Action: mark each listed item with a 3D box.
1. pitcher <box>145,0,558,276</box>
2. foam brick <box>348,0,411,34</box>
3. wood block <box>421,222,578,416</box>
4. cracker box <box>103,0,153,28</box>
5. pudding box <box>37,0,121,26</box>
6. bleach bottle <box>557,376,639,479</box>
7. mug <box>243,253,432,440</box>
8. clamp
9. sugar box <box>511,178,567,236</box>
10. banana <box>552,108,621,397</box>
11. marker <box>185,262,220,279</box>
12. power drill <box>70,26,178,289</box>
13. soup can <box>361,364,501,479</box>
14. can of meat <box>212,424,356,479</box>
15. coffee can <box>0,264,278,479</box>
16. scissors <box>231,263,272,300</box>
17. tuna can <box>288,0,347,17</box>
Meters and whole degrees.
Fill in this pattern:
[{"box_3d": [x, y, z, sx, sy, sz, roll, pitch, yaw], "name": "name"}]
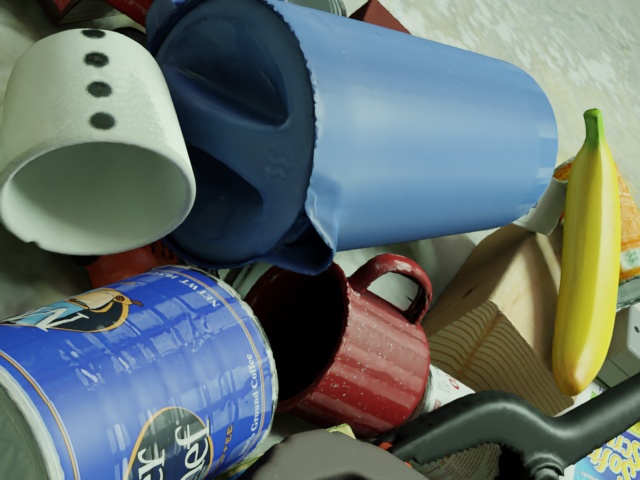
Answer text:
[{"box_3d": [0.021, -0.065, 0.590, 0.242, 0.145, 0.149, -3, 97, -48], "name": "pitcher"}, {"box_3d": [0.047, -0.149, 0.877, 0.078, 0.053, 0.051, 42, 35, -19], "name": "foam brick"}, {"box_3d": [0.146, 0.053, 0.780, 0.090, 0.091, 0.205, 51, 34, -3], "name": "wood block"}, {"box_3d": [-0.126, -0.236, 0.656, 0.164, 0.072, 0.213, 29, 38, -30], "name": "cracker box"}, {"box_3d": [-0.151, -0.188, 0.680, 0.090, 0.039, 0.113, 53, 33, 0], "name": "pudding box"}, {"box_3d": [0.188, 0.173, 0.750, 0.102, 0.068, 0.250, 44, 37, -13], "name": "bleach bottle"}, {"box_3d": [0.016, 0.055, 0.601, 0.081, 0.117, 0.093, 30, 18, -39], "name": "mug"}, {"box_3d": [0.124, 0.148, 0.615, 0.209, 0.036, 0.164, 3, 94, -21], "name": "clamp"}, {"box_3d": [0.091, -0.065, 0.786, 0.093, 0.048, 0.176, 16, 18, -41], "name": "sugar box"}, {"box_3d": [0.173, 0.015, 0.702, 0.069, 0.037, 0.197, 38, 53, -49], "name": "banana"}, {"box_3d": [-0.069, 0.012, 0.618, 0.020, 0.020, 0.121, 15, 49, -43], "name": "marker"}, {"box_3d": [-0.153, -0.068, 0.553, 0.187, 0.057, 0.184, 22, 45, -38], "name": "power drill"}, {"box_3d": [0.077, 0.121, 0.654, 0.102, 0.069, 0.068, 33, 38, -27], "name": "soup can"}, {"box_3d": [-0.006, 0.147, 0.540, 0.101, 0.058, 0.084, -5, 62, -52], "name": "can of meat"}, {"box_3d": [-0.098, 0.074, 0.450, 0.140, 0.103, 0.103, -20, 76, -56], "name": "coffee can"}, {"box_3d": [-0.005, 0.001, 0.707, 0.096, 0.016, 0.201, 36, 37, -18], "name": "scissors"}, {"box_3d": [-0.020, -0.190, 0.848, 0.086, 0.034, 0.086, 31, 39, -30], "name": "tuna can"}]
